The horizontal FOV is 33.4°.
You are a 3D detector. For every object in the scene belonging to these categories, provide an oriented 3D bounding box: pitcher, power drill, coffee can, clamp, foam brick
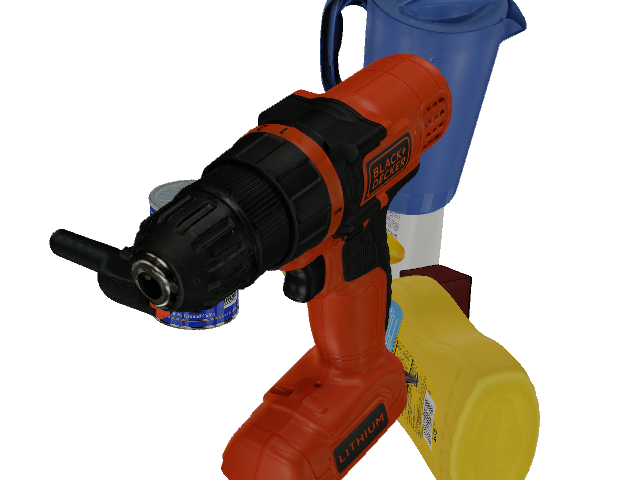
[{"bbox_3d":[0.089,-0.147,1.051,0.144,0.243,0.149,-24,52,-27],"label":"pitcher"},{"bbox_3d":[-0.007,0.029,0.464,0.057,0.188,0.184,25,42,28],"label":"power drill"},{"bbox_3d":[-0.140,0.015,1.197,0.103,0.140,0.103,3,24,-1],"label":"coffee can"},{"bbox_3d":[-0.157,0.020,0.957,0.120,0.039,0.172,-16,31,-31],"label":"clamp"},{"bbox_3d":[0.110,0.068,1.042,0.051,0.078,0.053,-10,18,-32],"label":"foam brick"}]

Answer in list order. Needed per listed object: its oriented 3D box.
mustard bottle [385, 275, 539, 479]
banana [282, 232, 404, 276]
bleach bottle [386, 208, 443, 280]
[{"bbox_3d":[0.066,0.077,0.674,0.058,0.096,0.192,-9,27,-18],"label":"mustard bottle"},{"bbox_3d":[0.013,0.010,0.847,0.037,0.069,0.197,-35,-3,25],"label":"banana"},{"bbox_3d":[0.107,-0.042,1.225,0.068,0.251,0.103,-1,22,-24],"label":"bleach bottle"}]
